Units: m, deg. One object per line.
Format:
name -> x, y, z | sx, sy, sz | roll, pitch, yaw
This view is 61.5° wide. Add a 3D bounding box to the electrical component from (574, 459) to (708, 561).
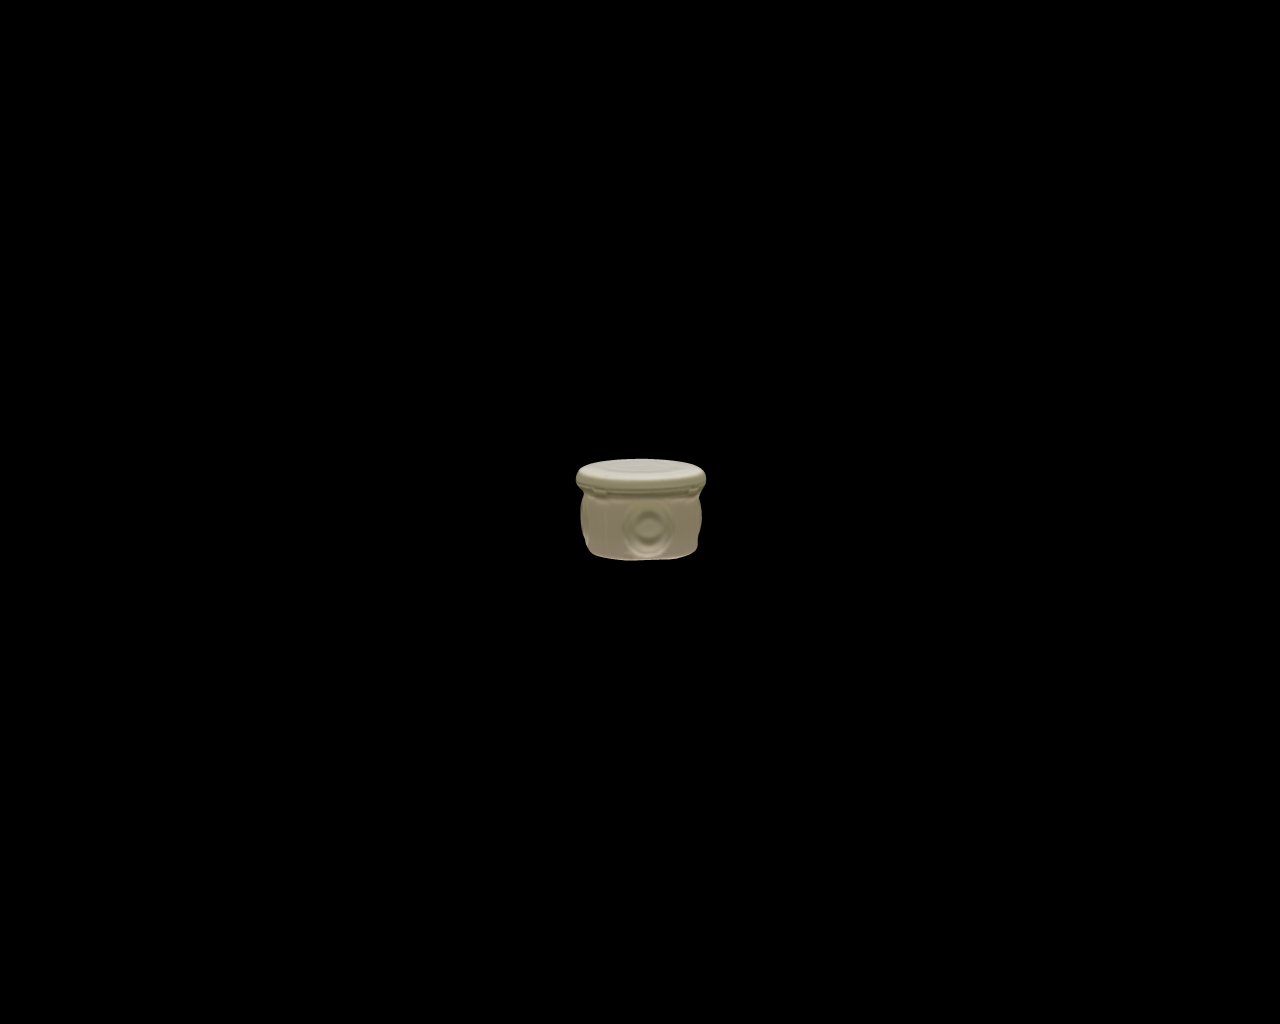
electrical component -> 0.001, -0.003, 0.650 | 0.080, 0.051, 0.080 | 0, 11, 0
